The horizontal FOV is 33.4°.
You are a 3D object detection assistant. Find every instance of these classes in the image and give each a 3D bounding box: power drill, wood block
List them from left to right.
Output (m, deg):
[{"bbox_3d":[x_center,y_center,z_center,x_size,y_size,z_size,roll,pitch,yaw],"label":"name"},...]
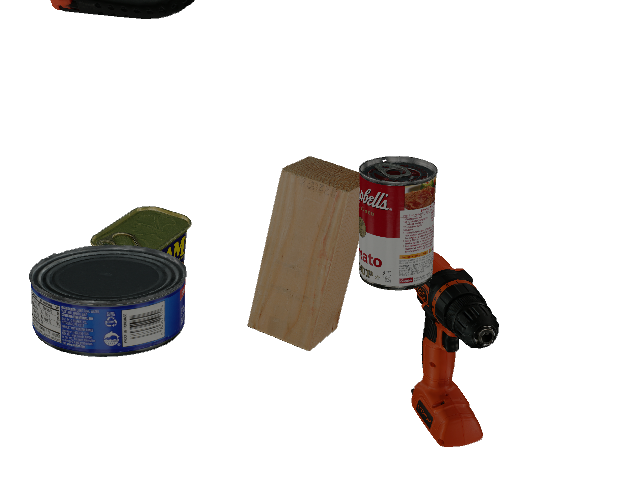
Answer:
[{"bbox_3d":[-0.013,0.014,1.295,0.090,0.206,0.090,20,22,17],"label":"wood block"},{"bbox_3d":[0.141,0.122,1.142,0.057,0.188,0.184,-6,23,-12],"label":"power drill"}]

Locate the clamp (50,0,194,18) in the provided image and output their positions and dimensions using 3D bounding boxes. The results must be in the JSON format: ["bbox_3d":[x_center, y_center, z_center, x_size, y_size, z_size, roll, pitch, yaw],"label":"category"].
[{"bbox_3d":[-0.078,-0.197,0.706,0.210,0.164,0.036,-32,-16,-9],"label":"clamp"}]

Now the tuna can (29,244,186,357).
[{"bbox_3d":[-0.118,0.033,0.595,0.086,0.034,0.086,2,20,-1],"label":"tuna can"}]

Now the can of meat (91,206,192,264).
[{"bbox_3d":[-0.159,0.028,0.940,0.057,0.084,0.102,16,26,16],"label":"can of meat"}]

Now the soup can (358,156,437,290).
[{"bbox_3d":[0.067,-0.016,0.939,0.068,0.102,0.068,0,23,0],"label":"soup can"}]
